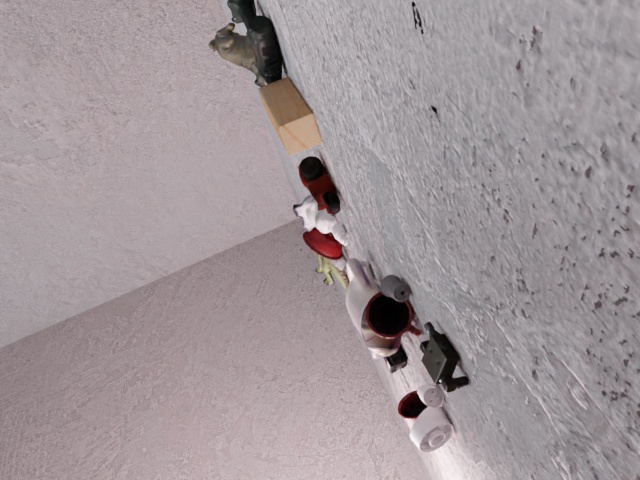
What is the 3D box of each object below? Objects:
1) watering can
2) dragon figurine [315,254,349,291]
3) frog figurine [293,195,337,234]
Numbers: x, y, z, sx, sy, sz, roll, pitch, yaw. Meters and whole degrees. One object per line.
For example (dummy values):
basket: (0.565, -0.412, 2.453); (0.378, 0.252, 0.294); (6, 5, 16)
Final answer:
watering can: (0.138, 0.211, 1.296); (0.228, 0.104, 0.342); (-123, 13, -65)
dragon figurine: (0.038, 0.037, 2.013); (0.417, 0.123, 0.238); (-134, 27, -56)
frog figurine: (0.005, -0.088, 1.754); (0.159, 0.124, 0.136); (3, 114, 45)
